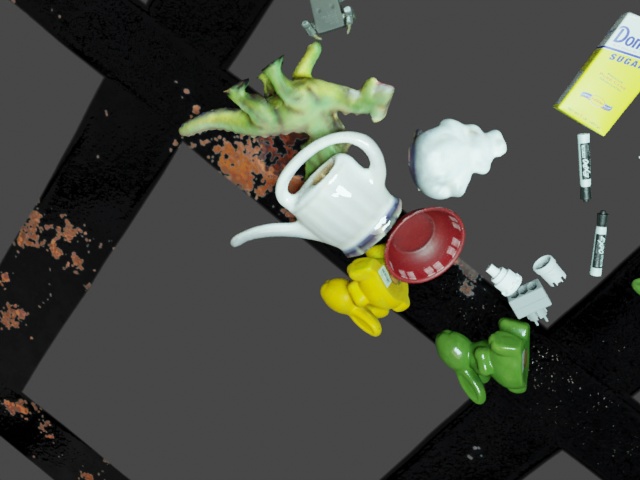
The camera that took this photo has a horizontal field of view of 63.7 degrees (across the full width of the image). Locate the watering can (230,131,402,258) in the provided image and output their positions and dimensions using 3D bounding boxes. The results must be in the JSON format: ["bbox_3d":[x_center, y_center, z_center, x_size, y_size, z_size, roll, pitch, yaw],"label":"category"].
[{"bbox_3d":[0.003,-0.049,0.966,0.223,0.106,0.342,39,118,-15],"label":"watering can"}]

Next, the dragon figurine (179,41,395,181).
[{"bbox_3d":[-0.052,-0.208,0.960,0.406,0.124,0.240,-25,107,27],"label":"dragon figurine"}]

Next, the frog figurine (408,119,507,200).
[{"bbox_3d":[0.239,-0.141,0.896,0.159,0.122,0.138,-2,86,25],"label":"frog figurine"}]
